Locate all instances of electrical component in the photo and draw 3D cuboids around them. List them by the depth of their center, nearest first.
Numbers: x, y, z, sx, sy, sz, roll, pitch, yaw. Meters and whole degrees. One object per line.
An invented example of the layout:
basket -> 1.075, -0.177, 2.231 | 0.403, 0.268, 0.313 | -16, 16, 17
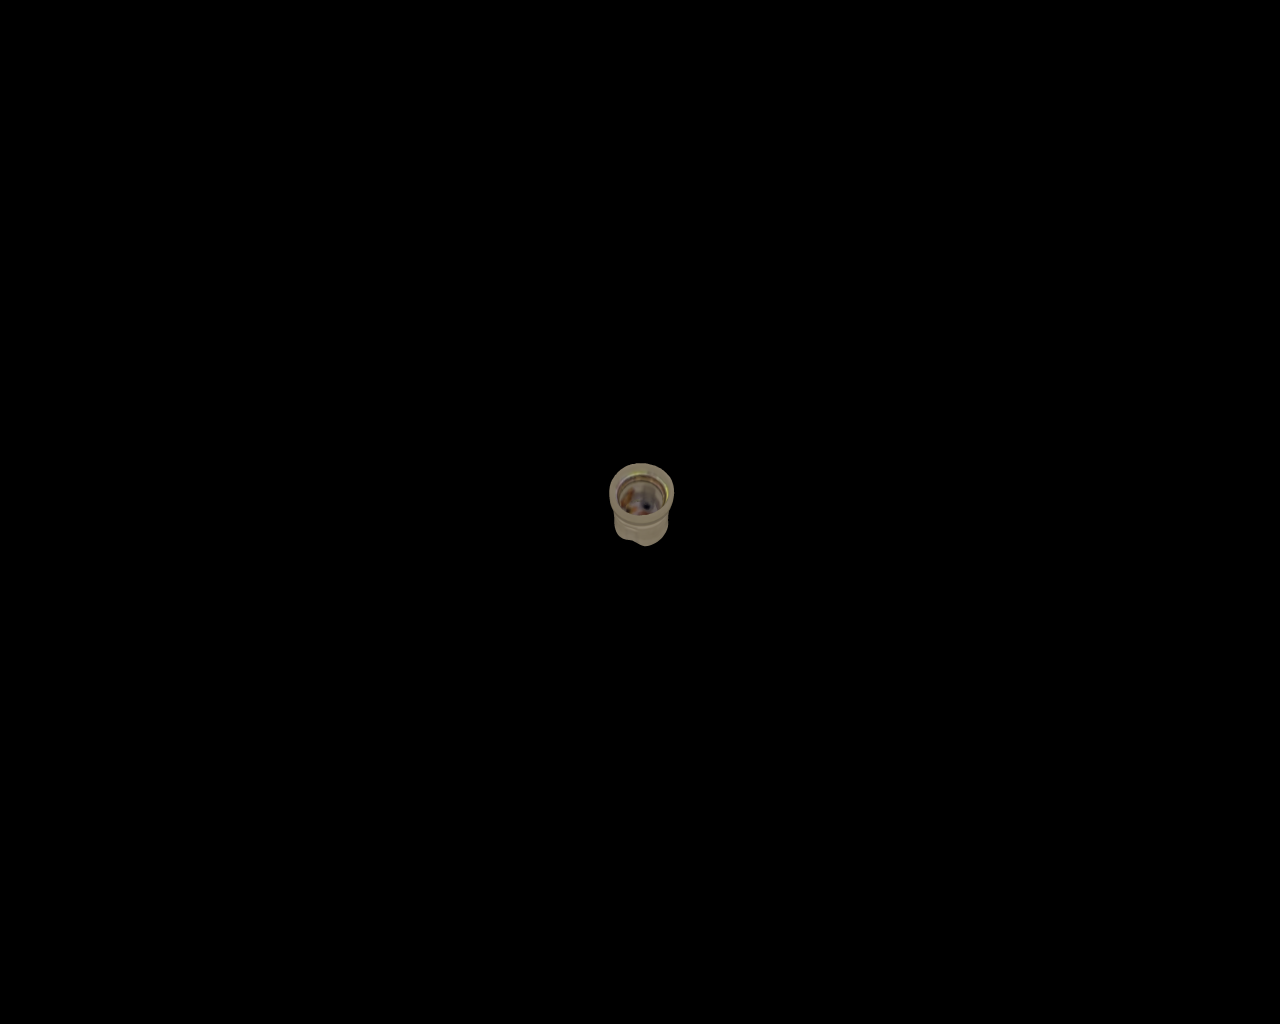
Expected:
electrical component -> 0.001, -0.003, 0.650 | 0.040, 0.040, 0.046 | 0, -30, 0
